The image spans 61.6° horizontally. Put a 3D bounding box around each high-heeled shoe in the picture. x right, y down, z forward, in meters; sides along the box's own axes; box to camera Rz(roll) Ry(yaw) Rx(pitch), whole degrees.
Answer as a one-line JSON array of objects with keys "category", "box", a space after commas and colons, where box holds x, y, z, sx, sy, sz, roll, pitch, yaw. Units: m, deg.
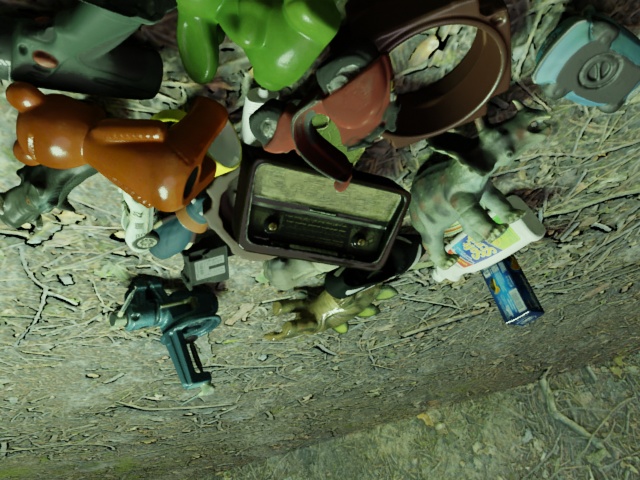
[{"category": "high-heeled shoe", "box": [0.116, 0.036, 0.980, 0.249, 0.086, 0.145, -27, 176, -12]}]

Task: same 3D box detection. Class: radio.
[{"category": "radio", "box": [-0.003, -0.038, 0.742, 0.229, 0.073, 0.131, 11, 109, -19]}]

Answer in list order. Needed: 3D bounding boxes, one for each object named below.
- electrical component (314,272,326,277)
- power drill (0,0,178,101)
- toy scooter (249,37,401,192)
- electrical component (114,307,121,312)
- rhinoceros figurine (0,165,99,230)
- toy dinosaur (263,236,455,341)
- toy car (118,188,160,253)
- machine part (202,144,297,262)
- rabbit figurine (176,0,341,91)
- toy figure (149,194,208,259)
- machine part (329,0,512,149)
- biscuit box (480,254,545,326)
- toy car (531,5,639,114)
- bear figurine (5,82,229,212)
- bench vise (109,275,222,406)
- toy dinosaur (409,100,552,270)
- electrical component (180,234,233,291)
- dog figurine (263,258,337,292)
[{"category": "electrical component", "box": [-0.014, 0.023, 1.008, 0.115, 0.058, 0.134, -11, 148, -2]}, {"category": "power drill", "box": [-0.242, -0.198, 0.496, 0.232, 0.086, 0.207, 6, 159, -38]}, {"category": "toy scooter", "box": [0.020, -0.125, 0.594, 0.184, 0.075, 0.135, -27, 111, 33]}, {"category": "electrical component", "box": [-0.362, 0.142, 1.088, 0.094, 0.021, 0.063, -15, 148, 2]}, {"category": "rhinoceros figurine", "box": [-0.317, -0.083, 0.662, 0.190, 0.112, 0.073, -31, 148, 11]}, {"category": "toy dinosaur", "box": [0.064, 0.110, 1.145, 0.471, 0.105, 0.198, -34, 151, 25]}, {"category": "toy car", "box": [-0.258, -0.057, 0.763, 0.056, 0.073, 0.201, -5, 148, -22]}, {"category": "machine part", "box": [-0.084, -0.058, 0.790, 0.179, 0.056, 0.179, -8, 122, -13]}, {"category": "rabbit figurine", "box": [-0.083, -0.238, 0.540, 0.170, 0.121, 0.159, 28, 139, -24]}, {"category": "toy figure", "box": [-0.214, -0.028, 0.846, 0.154, 0.058, 0.064, -38, 148, 26]}, {"category": "machine part", "box": [0.125, -0.214, 0.657, 0.201, 0.087, 0.201, -20, 147, 9]}, {"category": "biscuit box", "box": [0.384, 0.078, 1.116, 0.063, 0.203, 0.059, 12, 138, -38]}, {"category": "toy car", "box": [0.348, -0.238, 0.690, 0.161, 0.103, 0.109, 12, 138, -19]}, {"category": "bear figurine", "box": [-0.217, -0.108, 0.578, 0.196, 0.132, 0.120, 23, 134, 3]}, {"category": "bench vise", "box": [-0.266, 0.179, 0.999, 0.129, 0.241, 0.223, -36, 159, 26]}, {"category": "toy dinosaur", "box": [0.212, -0.067, 0.886, 0.131, 0.192, 0.404, -32, 172, -24]}, {"category": "electrical component", "box": [-0.182, 0.033, 0.929, 0.119, 0.048, 0.074, -12, 124, -28]}, {"category": "dog figurine", "box": [0.000, 0.001, 0.857, 0.190, 0.121, 0.172, -30, 152, -18]}]
